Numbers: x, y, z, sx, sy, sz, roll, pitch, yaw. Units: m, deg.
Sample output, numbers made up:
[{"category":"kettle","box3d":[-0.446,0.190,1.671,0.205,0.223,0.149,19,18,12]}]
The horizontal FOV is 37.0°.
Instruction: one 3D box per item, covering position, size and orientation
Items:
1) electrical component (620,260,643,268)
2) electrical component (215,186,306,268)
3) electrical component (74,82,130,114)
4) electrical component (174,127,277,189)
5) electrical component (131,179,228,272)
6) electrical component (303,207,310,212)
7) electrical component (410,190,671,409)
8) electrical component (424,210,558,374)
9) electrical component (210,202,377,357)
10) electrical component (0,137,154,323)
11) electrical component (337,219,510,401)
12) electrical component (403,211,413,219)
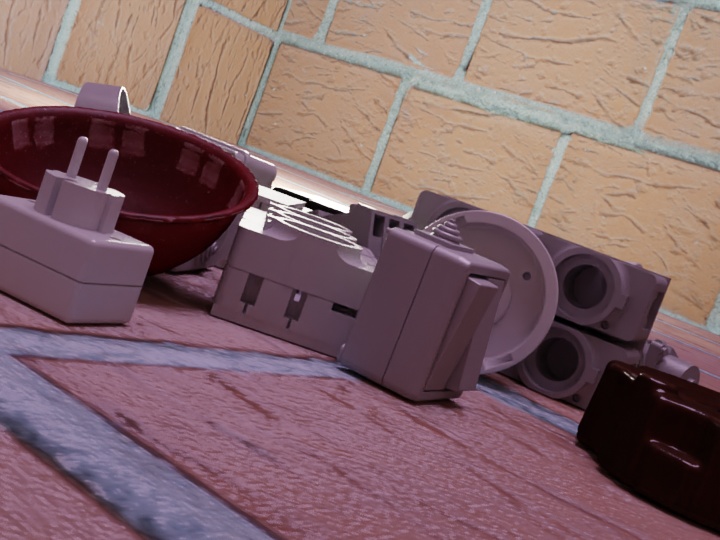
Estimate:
[{"category":"electrical component","box3d":[0.181,0.039,0.863,0.060,0.108,0.108,16,3,27]},{"category":"electrical component","box3d":[-0.146,-0.055,0.836,0.186,0.060,0.105,20,6,3]},{"category":"electrical component","box3d":[-0.238,-0.124,1.003,0.064,0.099,0.099,13,7,-6]},{"category":"electrical component","box3d":[-0.148,-0.088,1.055,0.113,0.078,0.057,25,4,37]},{"category":"electrical component","box3d":[-0.140,-0.036,0.729,0.100,0.048,0.100,21,6,9]},{"category":"electrical component","box3d":[-0.088,-0.041,0.960,0.100,0.048,0.100,21,6,9]},{"category":"electrical component","box3d":[0.115,0.021,0.790,0.186,0.105,0.060,23,6,24]},{"category":"electrical component","box3d":[0.082,0.017,0.733,0.108,0.108,0.060,22,0,14]},{"category":"electrical component","box3d":[-0.038,0.001,0.677,0.089,0.061,0.150,19,6,-6]},{"category":"electrical component","box3d":[-0.132,-0.022,0.495,0.066,0.076,0.047,23,6,23]},{"category":"electrical component","box3d":[0.041,0.020,0.591,0.061,0.096,0.062,25,8,29]},{"category":"electrical component","box3d":[0.069,-0.021,1.157,0.051,0.080,0.080,22,3,-42]}]
